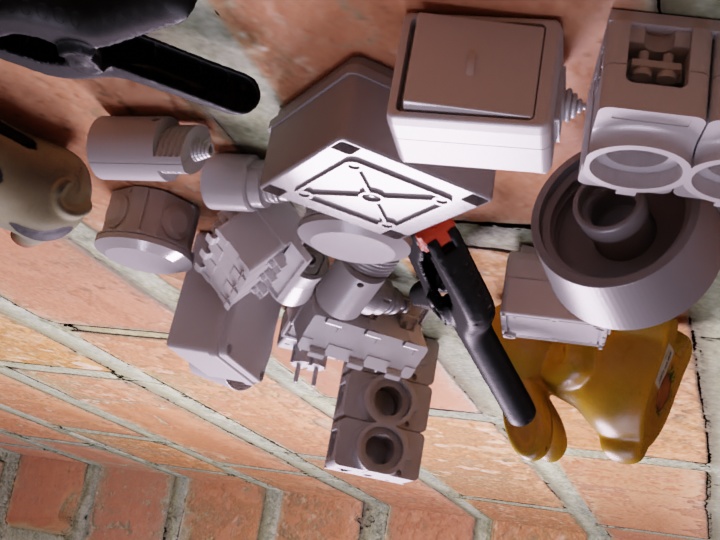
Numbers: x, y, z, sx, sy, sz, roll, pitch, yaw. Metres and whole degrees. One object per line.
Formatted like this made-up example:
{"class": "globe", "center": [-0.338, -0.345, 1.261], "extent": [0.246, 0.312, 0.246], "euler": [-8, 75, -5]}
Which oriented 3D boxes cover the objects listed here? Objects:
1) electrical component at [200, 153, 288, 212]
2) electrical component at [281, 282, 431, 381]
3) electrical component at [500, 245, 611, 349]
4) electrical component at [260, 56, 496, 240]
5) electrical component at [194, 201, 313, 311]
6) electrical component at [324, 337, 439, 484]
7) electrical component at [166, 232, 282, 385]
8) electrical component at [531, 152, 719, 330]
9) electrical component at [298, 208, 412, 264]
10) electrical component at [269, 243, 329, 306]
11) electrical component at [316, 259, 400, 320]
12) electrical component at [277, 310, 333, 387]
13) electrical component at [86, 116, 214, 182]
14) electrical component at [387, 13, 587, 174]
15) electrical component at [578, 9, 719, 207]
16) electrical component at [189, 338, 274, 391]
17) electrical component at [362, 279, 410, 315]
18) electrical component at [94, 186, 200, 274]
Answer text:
{"class": "electrical component", "center": [-0.074, -0.060, 0.748], "extent": [0.078, 0.040, 0.040], "euler": [4, 161, 17]}
{"class": "electrical component", "center": [-0.001, 0.055, 1.004], "extent": [0.121, 0.063, 0.078], "euler": [18, 120, -23]}
{"class": "electrical component", "center": [0.160, 0.021, 0.834], "extent": [0.096, 0.061, 0.061], "euler": [6, 161, 11]}
{"class": "electrical component", "center": [0.011, -0.069, 0.651], "extent": [0.109, 0.056, 0.109], "euler": [19, 159, -26]}
{"class": "electrical component", "center": [-0.086, -0.015, 0.837], "extent": [0.078, 0.063, 0.121], "euler": [52, 159, 3]}
{"class": "electrical component", "center": [0.024, 0.140, 1.128], "extent": [0.089, 0.150, 0.061], "euler": [14, 163, -10]}
{"class": "electrical component", "center": [-0.116, 0.036, 0.955], "extent": [0.056, 0.108, 0.108], "euler": [8, 162, 16]}
{"class": "electrical component", "center": [0.153, -0.026, 0.629], "extent": [0.108, 0.108, 0.060], "euler": [0, 153, 30]}
{"class": "electrical component", "center": [-0.001, -0.038, 0.757], "extent": [0.080, 0.051, 0.080], "euler": [9, 162, 3]}
{"class": "electrical component", "center": [-0.051, 0.001, 0.925], "extent": [0.044, 0.044, 0.065], "euler": [15, 157, -15]}
{"class": "electrical component", "center": [0.000, 0.000, 0.872], "extent": [0.043, 0.043, 0.081], "euler": [17, 135, -20]}
{"class": "electrical component", "center": [-0.051, 0.081, 1.108], "extent": [0.066, 0.076, 0.047], "euler": [14, 162, -11]}
{"class": "electrical component", "center": [-0.135, -0.081, 0.715], "extent": [0.081, 0.043, 0.043], "euler": [3, 161, 20]}
{"class": "electrical component", "center": [0.066, -0.090, 0.544], "extent": [0.096, 0.061, 0.061], "euler": [6, 162, 13]}
{"class": "electrical component", "center": [0.191, -0.071, 0.534], "extent": [0.150, 0.061, 0.089], "euler": [8, 162, 7]}
{"class": "electrical component", "center": [-0.131, 0.068, 1.085], "extent": [0.064, 0.099, 0.099], "euler": [13, 163, 12]}
{"class": "electrical component", "center": [0.011, 0.020, 0.948], "extent": [0.078, 0.040, 0.040], "euler": [22, 158, -32]}
{"class": "electrical component", "center": [-0.172, -0.031, 0.875], "extent": [0.080, 0.051, 0.080], "euler": [9, 162, 3]}
